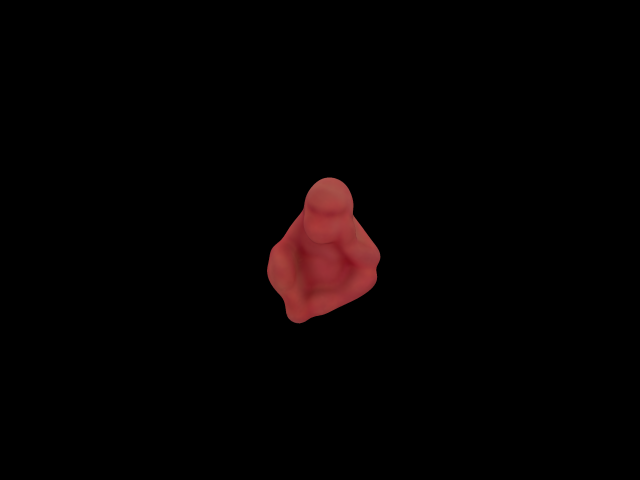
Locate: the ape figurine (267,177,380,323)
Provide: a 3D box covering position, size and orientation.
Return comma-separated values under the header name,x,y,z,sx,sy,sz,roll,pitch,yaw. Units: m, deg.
name,x,y,z,sx,sy,sz,roll,pitch,yaw
ape figurine,0.004,0.001,0.400,0.077,0.092,0.076,5,28,10
